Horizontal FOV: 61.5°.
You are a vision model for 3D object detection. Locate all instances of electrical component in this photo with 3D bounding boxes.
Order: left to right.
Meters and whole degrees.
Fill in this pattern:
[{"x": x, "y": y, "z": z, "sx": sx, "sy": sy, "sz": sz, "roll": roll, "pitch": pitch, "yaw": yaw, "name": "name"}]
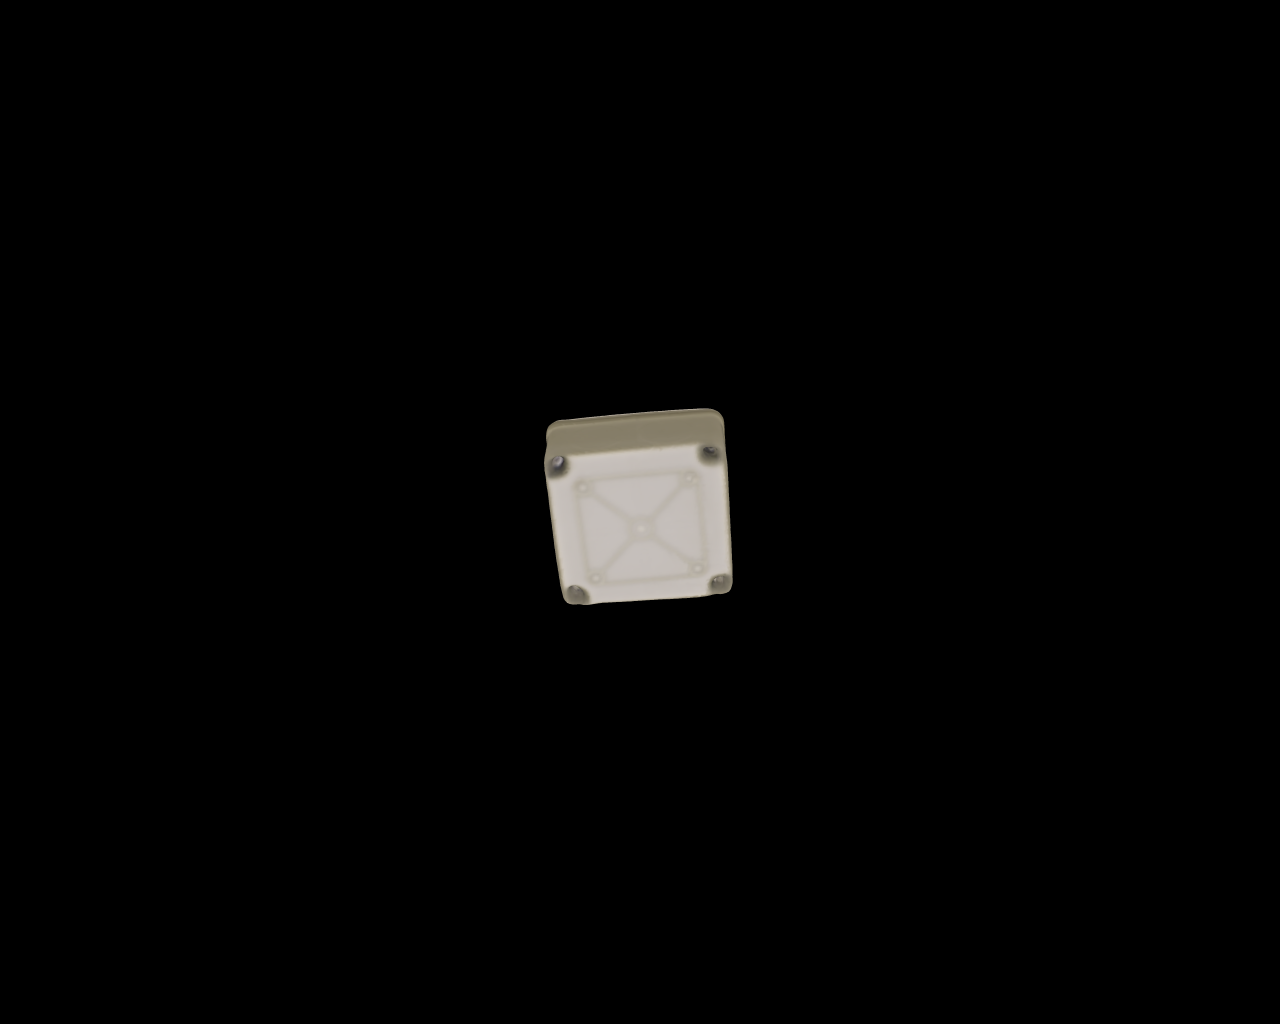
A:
[{"x": 0.001, "y": -0.003, "z": 0.650, "sx": 0.109, "sy": 0.108, "sz": 0.056, "roll": -4, "pitch": 28, "yaw": 2, "name": "electrical component"}]
